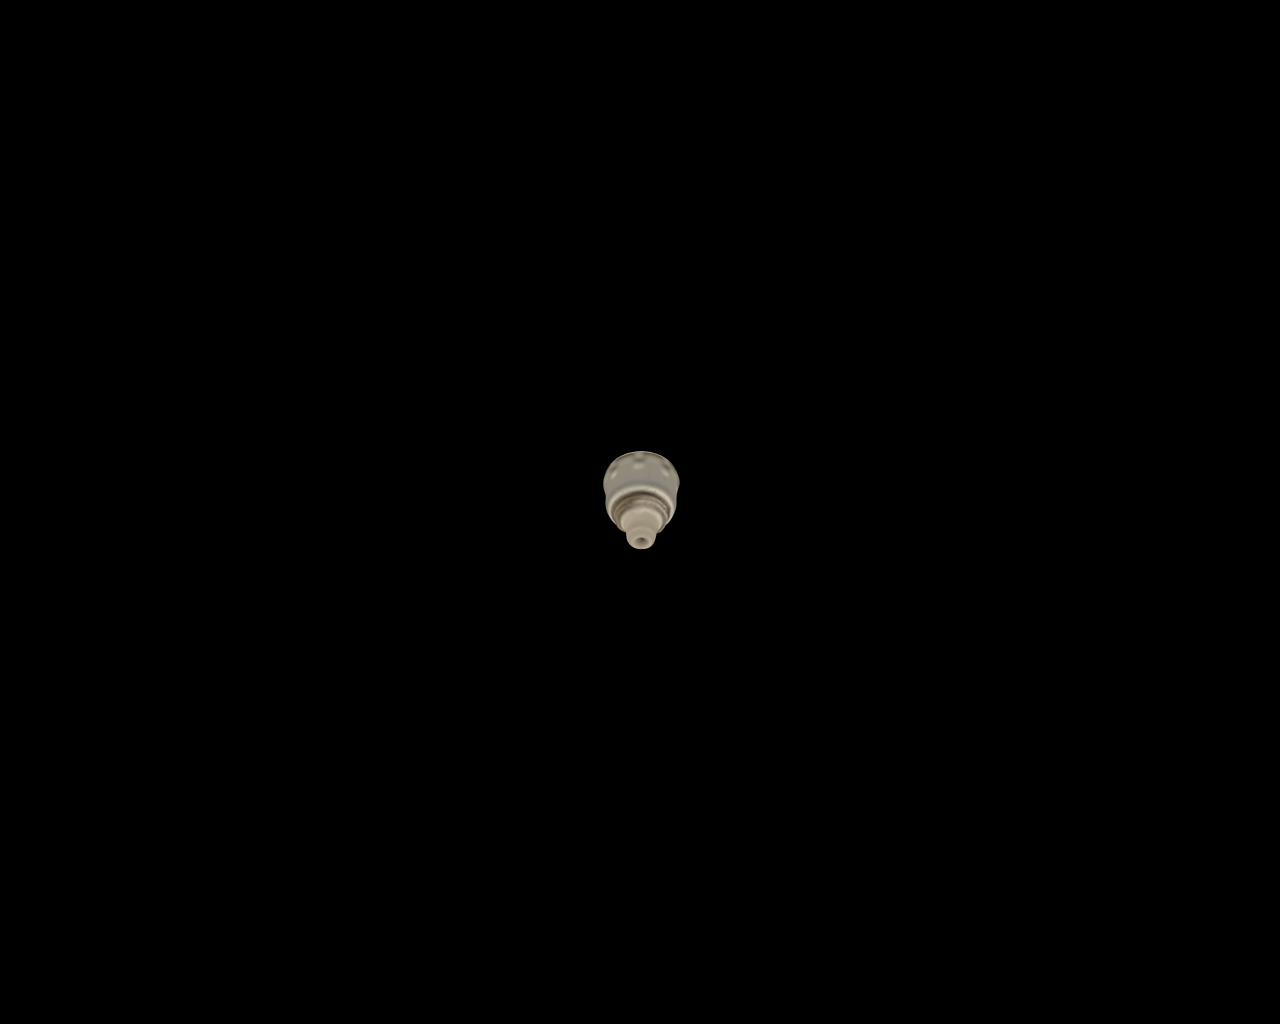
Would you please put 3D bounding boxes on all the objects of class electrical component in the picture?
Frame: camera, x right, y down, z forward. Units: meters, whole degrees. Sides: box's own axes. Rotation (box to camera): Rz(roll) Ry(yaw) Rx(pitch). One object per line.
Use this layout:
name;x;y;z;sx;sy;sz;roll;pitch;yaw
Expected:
electrical component;0.001;-0.003;0.650;0.048;0.048;0.062;0;44;0
